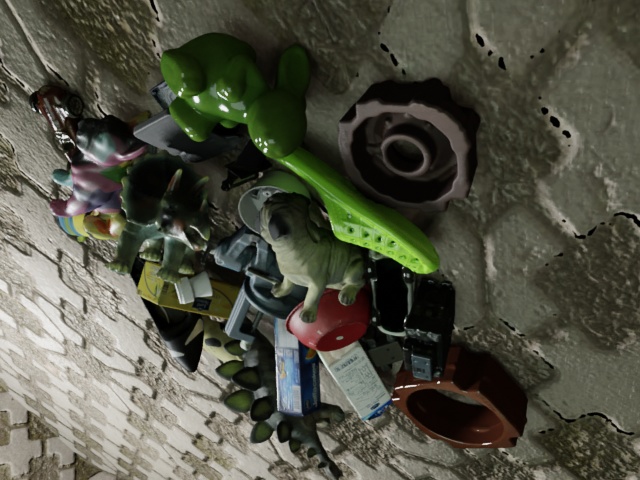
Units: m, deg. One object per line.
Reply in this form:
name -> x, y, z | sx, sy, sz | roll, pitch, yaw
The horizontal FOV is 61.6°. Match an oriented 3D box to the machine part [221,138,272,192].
machine part -> -0.088, -0.124, 0.756 | 0.039, 0.084, 0.139 | 52, 133, 11

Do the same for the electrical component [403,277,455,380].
electrical component -> 0.170, 0.144, 0.828 | 0.058, 0.134, 0.114 | 7, 136, 23

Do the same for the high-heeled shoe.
high-heeled shoe -> -0.303, 0.132, 1.041 | 0.249, 0.086, 0.145 | 59, 180, 32

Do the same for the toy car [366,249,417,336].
toy car -> 0.116, 0.080, 0.854 | 0.074, 0.056, 0.201 | 7, 133, 18

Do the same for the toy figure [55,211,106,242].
toy figure -> -0.448, -0.040, 1.050 | 0.180, 0.089, 0.082 | 3, 140, 27

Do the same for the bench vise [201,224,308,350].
bench vise -> -0.113, 0.090, 0.927 | 0.223, 0.129, 0.240 | 16, 118, -18

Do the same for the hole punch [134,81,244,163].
hole punch -> -0.183, -0.173, 0.760 | 0.142, 0.092, 0.115 | -14, 150, 39

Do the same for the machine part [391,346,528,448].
machine part -> 0.249, 0.284, 0.967 | 0.201, 0.087, 0.201 | 47, 138, -18

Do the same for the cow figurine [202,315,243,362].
cow figurine -> -0.229, 0.213, 1.173 | 0.195, 0.085, 0.127 | 32, 159, 0

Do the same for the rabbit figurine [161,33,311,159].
rabbit figurine -> -0.078, -0.160, 0.640 | 0.170, 0.159, 0.121 | 40, 146, 18

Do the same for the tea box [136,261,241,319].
tea box -> -0.242, 0.096, 1.009 | 0.098, 0.068, 0.169 | 11, 172, 46

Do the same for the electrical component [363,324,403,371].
electrical component -> 0.115, 0.195, 0.991 | 0.078, 0.045, 0.102 | -27, 121, 17

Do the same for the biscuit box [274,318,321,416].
biscuit box -> -0.042, 0.221, 1.005 | 0.059, 0.063, 0.202 | -4, 87, 34

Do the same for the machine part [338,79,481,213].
machine part -> 0.108, -0.111, 0.655 | 0.180, 0.056, 0.179 | 18, 141, 16

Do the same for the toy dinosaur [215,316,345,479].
toy dinosaur -> -0.100, 0.277, 1.090 | 0.472, 0.198, 0.105 | 56, 134, 21

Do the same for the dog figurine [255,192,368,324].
dog figurine -> -0.001, 0.000, 0.778 | 0.121, 0.172, 0.190 | 26, 137, 33

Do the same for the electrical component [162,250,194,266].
electrical component -> -0.305, 0.038, 1.097 | 0.094, 0.021, 0.063 | 35, 141, -5

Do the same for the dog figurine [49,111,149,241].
dog figurine -> -0.327, -0.108, 0.871 | 0.219, 0.108, 0.191 | -32, 137, 26

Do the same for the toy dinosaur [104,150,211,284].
toy dinosaur -> -0.242, -0.041, 0.867 | 0.131, 0.192, 0.405 | 18, -177, -13

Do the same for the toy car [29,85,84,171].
toy car -> -0.426, -0.171, 0.928 | 0.089, 0.053, 0.201 | 10, 136, 19
